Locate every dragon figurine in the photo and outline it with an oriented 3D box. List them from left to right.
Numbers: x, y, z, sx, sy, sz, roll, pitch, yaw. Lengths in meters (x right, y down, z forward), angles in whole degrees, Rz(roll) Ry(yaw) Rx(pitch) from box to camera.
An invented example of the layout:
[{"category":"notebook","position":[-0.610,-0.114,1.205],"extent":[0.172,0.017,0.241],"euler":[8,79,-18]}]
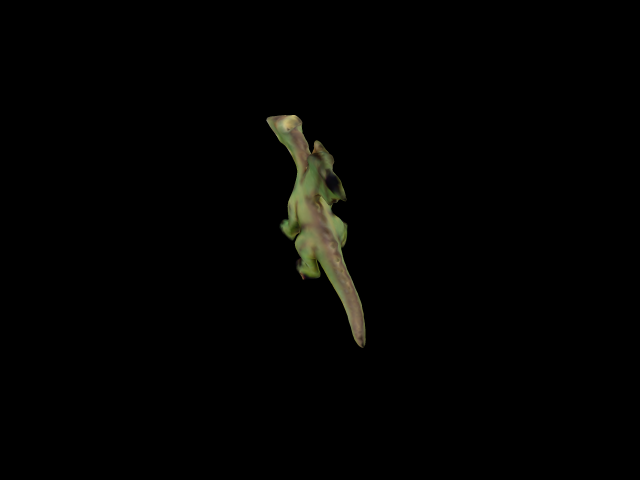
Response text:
[{"category":"dragon figurine","position":[0.003,-0.043,0.850],"extent":[0.123,0.417,0.237],"euler":[-21,-27,-11]}]
